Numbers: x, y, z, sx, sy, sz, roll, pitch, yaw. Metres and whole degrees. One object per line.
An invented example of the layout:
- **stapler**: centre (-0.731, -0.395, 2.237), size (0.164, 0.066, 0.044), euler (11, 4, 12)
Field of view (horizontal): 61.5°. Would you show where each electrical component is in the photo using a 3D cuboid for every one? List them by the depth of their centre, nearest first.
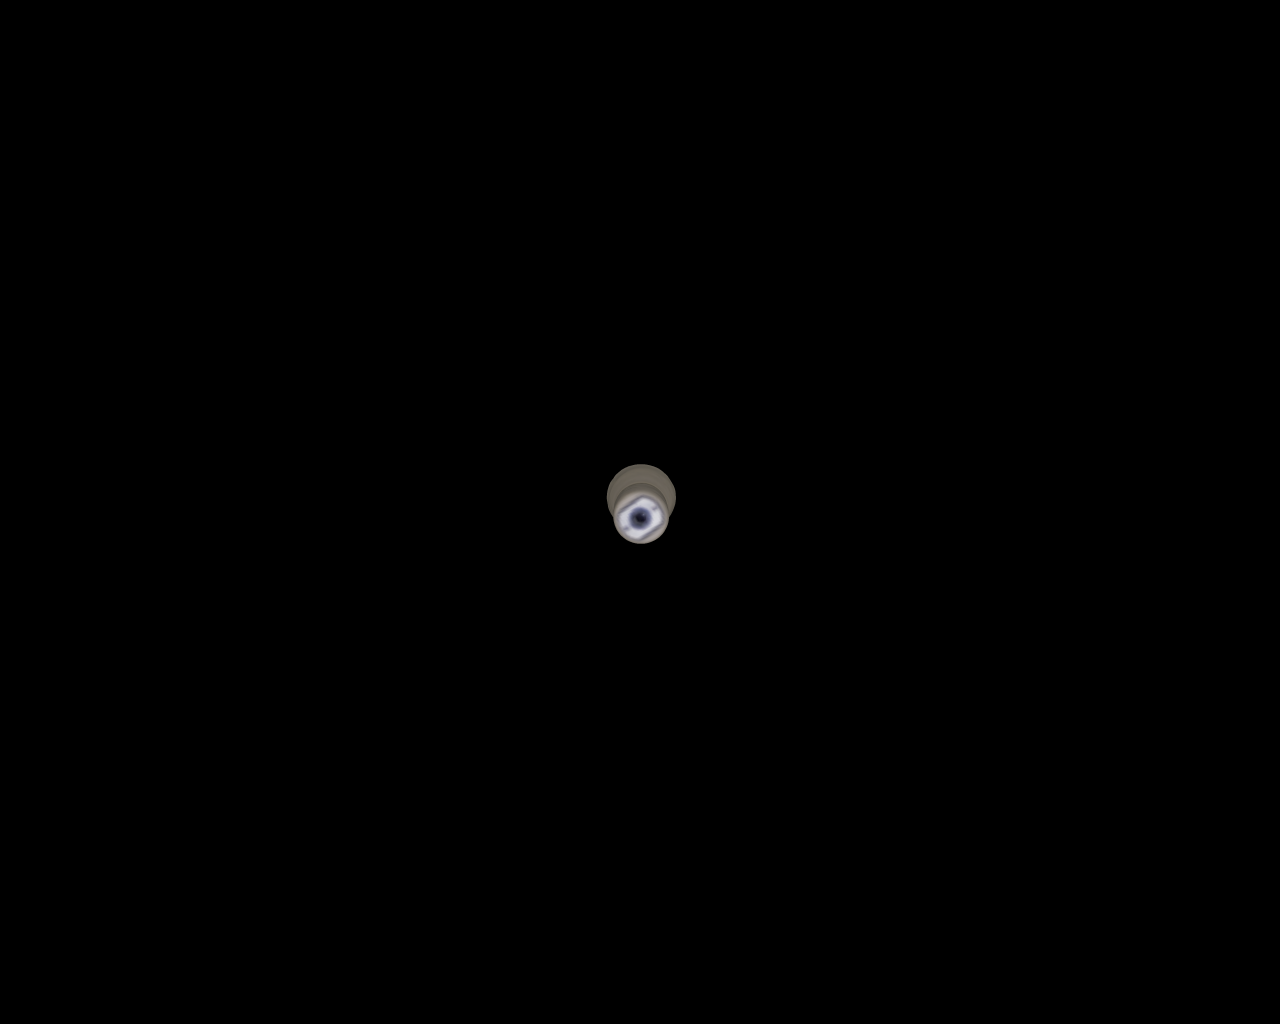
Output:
- **electrical component**: centre (0.001, -0.003, 0.650), size (0.044, 0.044, 0.065), euler (0, 12, 0)
